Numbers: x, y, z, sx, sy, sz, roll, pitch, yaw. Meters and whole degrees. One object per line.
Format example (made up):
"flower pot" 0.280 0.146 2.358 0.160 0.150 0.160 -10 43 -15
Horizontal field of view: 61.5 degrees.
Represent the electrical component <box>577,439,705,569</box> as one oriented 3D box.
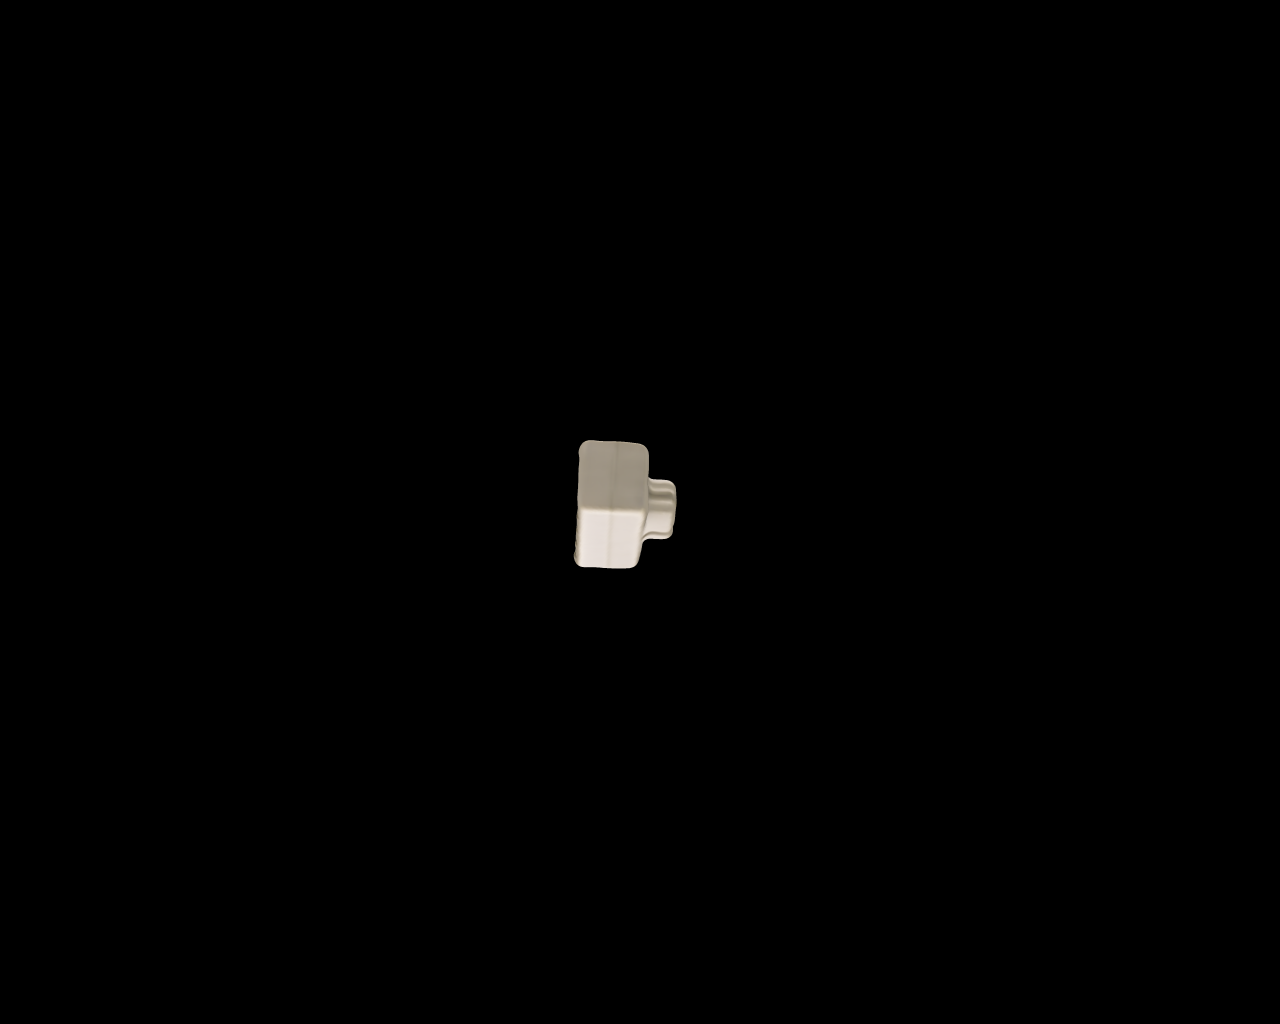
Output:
"electrical component" 0.001 -0.003 0.650 0.076 0.047 0.083 2 -27 -3
